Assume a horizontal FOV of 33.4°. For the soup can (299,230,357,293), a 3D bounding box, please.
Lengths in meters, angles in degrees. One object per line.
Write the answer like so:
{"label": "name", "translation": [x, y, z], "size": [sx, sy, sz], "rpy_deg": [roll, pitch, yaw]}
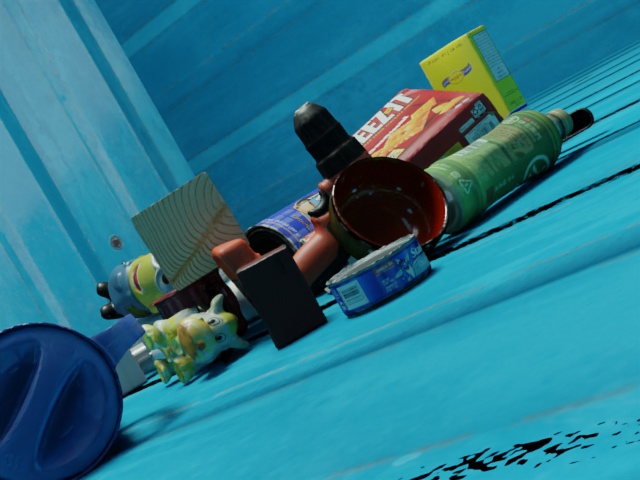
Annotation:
{"label": "soup can", "translation": [0.037, 0.003, 1.127], "size": [0.102, 0.068, 0.068], "rpy_deg": [-31, 3, -10]}

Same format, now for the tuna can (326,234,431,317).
{"label": "tuna can", "translation": [0.050, 0.030, 0.896], "size": [0.086, 0.034, 0.086], "rpy_deg": [-30, 3, 1]}

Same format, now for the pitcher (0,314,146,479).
{"label": "pitcher", "translation": [-0.240, 0.139, 0.960], "size": [0.149, 0.145, 0.243], "rpy_deg": [4, -7, -12]}

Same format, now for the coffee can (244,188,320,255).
{"label": "coffee can", "translation": [-0.008, 0.002, 1.235], "size": [0.140, 0.103, 0.103], "rpy_deg": [-33, 4, -40]}

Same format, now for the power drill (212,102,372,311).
{"label": "power drill", "translation": [-0.013, -0.018, 1.052], "size": [0.187, 0.184, 0.057], "rpy_deg": [-40, 4, -11]}

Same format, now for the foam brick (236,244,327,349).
{"label": "foam brick", "translation": [-0.034, 0.049, 0.957], "size": [0.053, 0.078, 0.051], "rpy_deg": [-28, 2, -2]}

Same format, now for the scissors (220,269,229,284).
{"label": "scissors", "translation": [-0.132, 0.050, 1.457], "size": [0.096, 0.016, 0.202], "rpy_deg": [-59, 8, -35]}

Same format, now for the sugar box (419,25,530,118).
{"label": "sugar box", "translation": [0.207, -0.170, 1.346], "size": [0.048, 0.176, 0.094], "rpy_deg": [-29, 1, -40]}

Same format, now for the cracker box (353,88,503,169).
{"label": "cracker box", "translation": [0.108, -0.109, 1.297], "size": [0.164, 0.072, 0.214], "rpy_deg": [-42, 20, -9]}

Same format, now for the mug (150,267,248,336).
{"label": "mug", "translation": [-0.128, 0.083, 1.216], "size": [0.093, 0.081, 0.117], "rpy_deg": [-32, 4, -43]}

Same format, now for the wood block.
{"label": "wood block", "translation": [-0.143, -0.006, 1.161], "size": [0.090, 0.090, 0.206], "rpy_deg": [-32, 4, -9]}

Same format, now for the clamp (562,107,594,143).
{"label": "clamp", "translation": [0.210, -0.085, 1.252], "size": [0.164, 0.036, 0.210], "rpy_deg": [-32, 2, -18]}

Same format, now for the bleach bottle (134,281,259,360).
{"label": "bleach bottle", "translation": [-0.143, 0.096, 1.347], "size": [0.251, 0.068, 0.102], "rpy_deg": [-23, 8, 43]}
